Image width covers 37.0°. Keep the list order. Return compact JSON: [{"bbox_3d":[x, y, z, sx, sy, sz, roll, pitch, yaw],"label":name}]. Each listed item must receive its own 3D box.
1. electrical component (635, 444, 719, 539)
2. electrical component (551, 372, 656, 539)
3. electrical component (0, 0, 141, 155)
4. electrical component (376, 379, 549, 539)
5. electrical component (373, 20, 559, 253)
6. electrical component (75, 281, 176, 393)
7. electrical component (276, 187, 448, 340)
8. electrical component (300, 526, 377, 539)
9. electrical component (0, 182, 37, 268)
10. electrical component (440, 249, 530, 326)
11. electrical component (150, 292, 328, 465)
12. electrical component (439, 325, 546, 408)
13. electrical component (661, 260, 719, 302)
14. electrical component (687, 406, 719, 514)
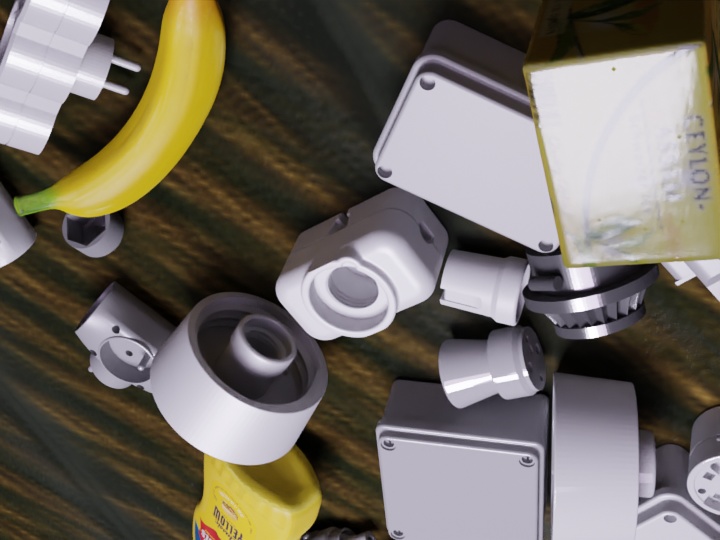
[{"bbox_3d":[0.218,0.180,0.718,0.113,0.057,0.078,37,129,-13],"label":"electrical component"},{"bbox_3d":[0.149,0.118,0.660,0.060,0.108,0.108,1,128,9],"label":"electrical component"},{"bbox_3d":[-0.162,-0.118,0.604,0.074,0.052,0.138,17,134,-26],"label":"electrical component"},{"bbox_3d":[0.072,0.134,0.727,0.109,0.056,0.108,4,128,14],"label":"electrical component"},{"bbox_3d":[0.072,-0.069,0.566,0.113,0.057,0.078,24,130,-3],"label":"electrical component"},{"bbox_3d":[-0.162,0.057,0.747,0.077,0.044,0.079,39,128,-14],"label":"electrical component"},{"bbox_3d":[0.000,0.000,0.641,0.095,0.059,0.053,-24,117,31],"label":"electrical component"},{"bbox_3d":[-0.016,0.219,0.831,0.062,0.048,0.048,-26,116,25],"label":"electrical component"},{"bbox_3d":[-0.265,-0.038,0.703,0.079,0.044,0.077,-13,123,26],"label":"electrical component"},{"bbox_3d":[0.074,0.009,0.639,0.046,0.040,0.040,12,130,15],"label":"electrical component"},{"bbox_3d":[-0.072,0.062,0.685,0.108,0.108,0.060,31,124,-8],"label":"electrical component"},{"bbox_3d":[0.083,0.060,0.673,0.055,0.045,0.045,-14,122,26],"label":"electrical component"},{"bbox_3d":[0.207,-0.011,0.571,0.057,0.058,0.078,45,127,-15],"label":"electrical component"},{"bbox_3d":[0.233,0.118,0.670,0.055,0.047,0.055,9,129,11],"label":"electrical component"}]
